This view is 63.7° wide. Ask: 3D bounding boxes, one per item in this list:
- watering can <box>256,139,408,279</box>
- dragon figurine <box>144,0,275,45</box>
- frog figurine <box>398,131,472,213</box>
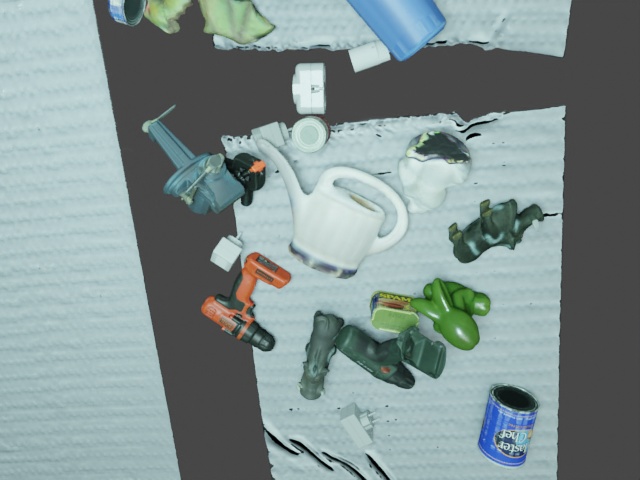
[{"bbox_3d":[0.003,-0.052,1.025,0.346,0.105,0.222,22,106,-11],"label":"watering can"},{"bbox_3d":[-0.153,-0.493,0.958,0.409,0.125,0.238,-10,121,10],"label":"dragon figurine"},{"bbox_3d":[0.222,-0.129,1.013,0.137,0.126,0.155,-5,141,-2],"label":"frog figurine"}]
